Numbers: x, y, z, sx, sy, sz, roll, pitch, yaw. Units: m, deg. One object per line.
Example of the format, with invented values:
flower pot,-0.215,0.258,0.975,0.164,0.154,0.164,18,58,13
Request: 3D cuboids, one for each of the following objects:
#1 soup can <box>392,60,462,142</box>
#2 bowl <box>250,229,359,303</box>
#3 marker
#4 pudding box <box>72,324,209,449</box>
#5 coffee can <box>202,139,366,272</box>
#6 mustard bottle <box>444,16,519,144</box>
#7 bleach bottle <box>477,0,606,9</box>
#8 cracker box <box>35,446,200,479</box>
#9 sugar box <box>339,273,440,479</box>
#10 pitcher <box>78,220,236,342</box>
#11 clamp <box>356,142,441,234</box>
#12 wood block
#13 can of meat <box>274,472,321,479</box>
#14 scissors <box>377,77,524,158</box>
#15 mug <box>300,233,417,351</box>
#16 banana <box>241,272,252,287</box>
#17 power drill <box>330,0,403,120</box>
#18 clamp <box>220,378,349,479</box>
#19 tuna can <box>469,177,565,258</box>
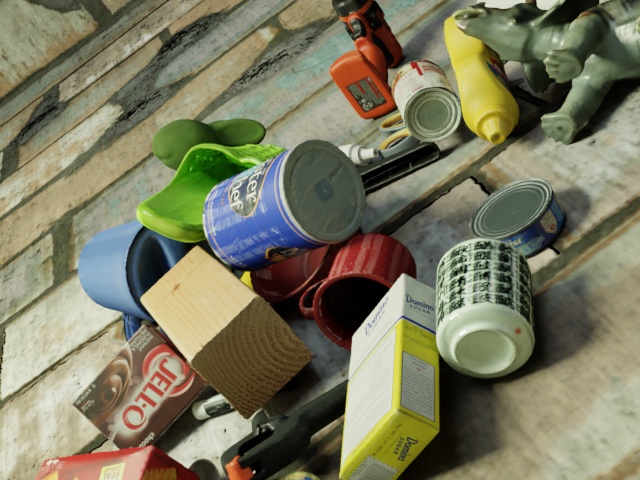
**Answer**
soup can,0.123,-0.162,1.235,0.068,0.068,0.102,-32,25,11
bowl,-0.008,0.001,1.153,0.162,0.055,0.162,-35,41,37
marker,-0.075,0.155,1.061,0.121,0.020,0.020,-22,29,28
pudding box,-0.181,0.156,1.091,0.113,0.090,0.039,-48,-6,2
coffee can,-0.038,-0.032,1.068,0.141,0.102,0.102,-20,29,49
mustard bottle,0.181,-0.169,1.179,0.058,0.096,0.191,-23,39,18
bleach bottle,0.312,-0.302,1.284,0.251,0.068,0.102,5,48,51
cracker box,-0.210,0.288,0.911,0.164,0.072,0.213,-14,44,39
sugar box,0.060,0.117,0.891,0.093,0.048,0.176,-54,12,33
pitcher,-0.210,0.045,1.289,0.149,0.145,0.243,-43,18,-23
clamp,0.037,-0.063,1.260,0.164,0.036,0.210,-46,30,-19
wood block,-0.100,0.086,1.077,0.091,0.090,0.206,-44,25,-7
can of meat,-0.039,0.238,0.838,0.102,0.057,0.084,-24,26,24
scissors,0.145,-0.143,1.282,0.202,0.016,0.096,-9,39,44
mug,0.036,0.049,1.014,0.117,0.093,0.081,-15,28,23
banana,-0.061,0.013,1.262,0.070,0.037,0.197,-42,19,32
power drill,0.053,-0.267,1.431,0.057,0.184,0.187,-23,38,26
clamp,-0.042,0.172,0.920,0.120,0.039,0.171,-30,-2,34
tuna can,0.186,-0.019,1.004,0.086,0.033,0.086,-29,27,16
